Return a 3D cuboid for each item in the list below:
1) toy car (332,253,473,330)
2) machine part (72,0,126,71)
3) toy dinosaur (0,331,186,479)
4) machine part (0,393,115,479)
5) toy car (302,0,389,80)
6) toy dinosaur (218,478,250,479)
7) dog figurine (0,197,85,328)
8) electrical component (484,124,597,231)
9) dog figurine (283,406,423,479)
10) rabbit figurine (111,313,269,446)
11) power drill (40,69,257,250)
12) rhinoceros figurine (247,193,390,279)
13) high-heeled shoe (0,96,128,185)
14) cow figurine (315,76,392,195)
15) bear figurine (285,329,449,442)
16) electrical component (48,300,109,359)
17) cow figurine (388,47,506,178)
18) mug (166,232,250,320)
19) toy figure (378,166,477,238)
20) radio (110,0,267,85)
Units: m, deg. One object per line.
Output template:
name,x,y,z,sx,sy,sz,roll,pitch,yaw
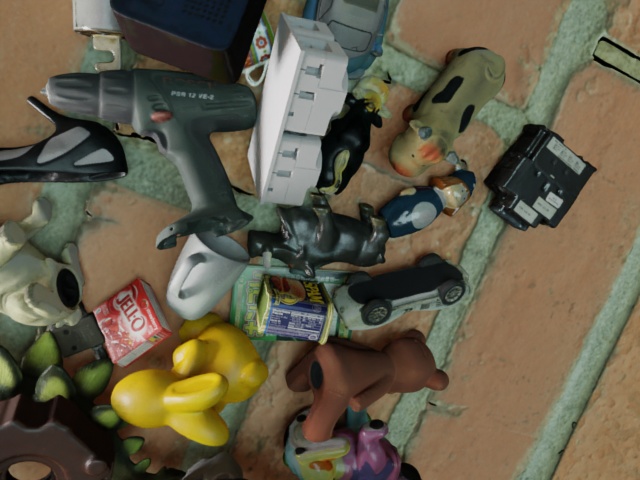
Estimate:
toy car,0.116,0.071,0.746,0.202,0.074,0.056,-12,130,-18
machine part,-0.231,-0.310,0.586,0.079,0.079,0.243,0,102,-13
toy dinosaur,-0.366,0.213,0.659,0.471,0.105,0.198,31,96,-25
machine part,-0.326,0.261,0.600,0.179,0.056,0.179,-5,109,-16
toy car,0.039,-0.278,0.643,0.109,0.103,0.161,13,101,-17
toy dinosaur,-0.080,0.369,0.675,0.404,0.131,0.192,34,98,-16
dog figurine,-0.398,0.048,0.632,0.191,0.121,0.172,-15,103,5
electrical component,0.309,-0.082,0.775,0.115,0.058,0.134,35,93,-16
dog figurine,0.055,0.350,0.793,0.192,0.109,0.219,-17,109,-9
rabbit figurine,-0.159,0.183,0.656,0.173,0.163,0.121,-11,114,-36
power drill,-0.173,-0.096,0.612,0.232,0.086,0.207,-12,75,-27
rhinoceros figurine,-0.001,-0.002,0.719,0.190,0.073,0.112,3,113,-16
high-heeled shoe,-0.345,-0.056,0.603,0.145,0.086,0.249,43,74,-2
cow figurine,0.037,-0.134,0.679,0.068,0.098,0.167,28,95,-11
bear figurine,0.069,0.193,0.756,0.196,0.120,0.131,4,129,-32
electrical component,-0.315,0.123,0.697,0.063,0.021,0.093,-22,108,-7
cow figurine,0.162,-0.160,0.686,0.085,0.127,0.195,40,89,-15
mug,-0.151,0.050,0.676,0.081,0.109,0.107,32,105,5
toy figure,0.157,-0.053,0.748,0.154,0.058,0.064,-26,146,-8
radio,-0.119,-0.294,0.570,0.131,0.073,0.229,16,76,-1
